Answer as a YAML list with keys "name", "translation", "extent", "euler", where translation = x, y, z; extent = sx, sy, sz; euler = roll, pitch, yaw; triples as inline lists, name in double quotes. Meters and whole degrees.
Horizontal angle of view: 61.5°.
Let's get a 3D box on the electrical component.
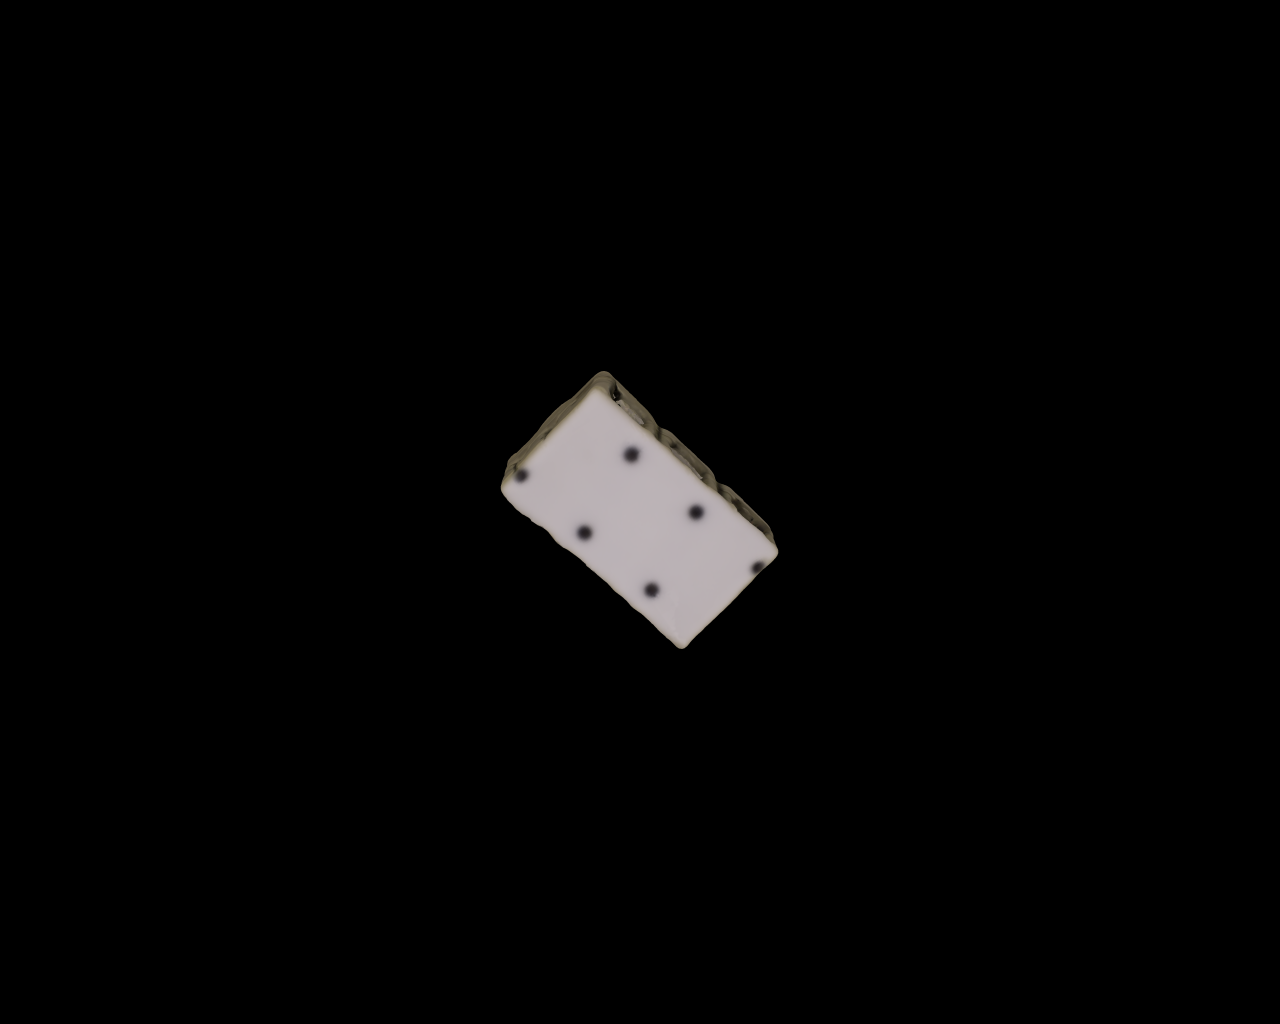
- name: "electrical component"
  translation: [0.001, -0.003, 0.650]
  extent: [0.150, 0.089, 0.062]
  euler: [43, 12, -11]
